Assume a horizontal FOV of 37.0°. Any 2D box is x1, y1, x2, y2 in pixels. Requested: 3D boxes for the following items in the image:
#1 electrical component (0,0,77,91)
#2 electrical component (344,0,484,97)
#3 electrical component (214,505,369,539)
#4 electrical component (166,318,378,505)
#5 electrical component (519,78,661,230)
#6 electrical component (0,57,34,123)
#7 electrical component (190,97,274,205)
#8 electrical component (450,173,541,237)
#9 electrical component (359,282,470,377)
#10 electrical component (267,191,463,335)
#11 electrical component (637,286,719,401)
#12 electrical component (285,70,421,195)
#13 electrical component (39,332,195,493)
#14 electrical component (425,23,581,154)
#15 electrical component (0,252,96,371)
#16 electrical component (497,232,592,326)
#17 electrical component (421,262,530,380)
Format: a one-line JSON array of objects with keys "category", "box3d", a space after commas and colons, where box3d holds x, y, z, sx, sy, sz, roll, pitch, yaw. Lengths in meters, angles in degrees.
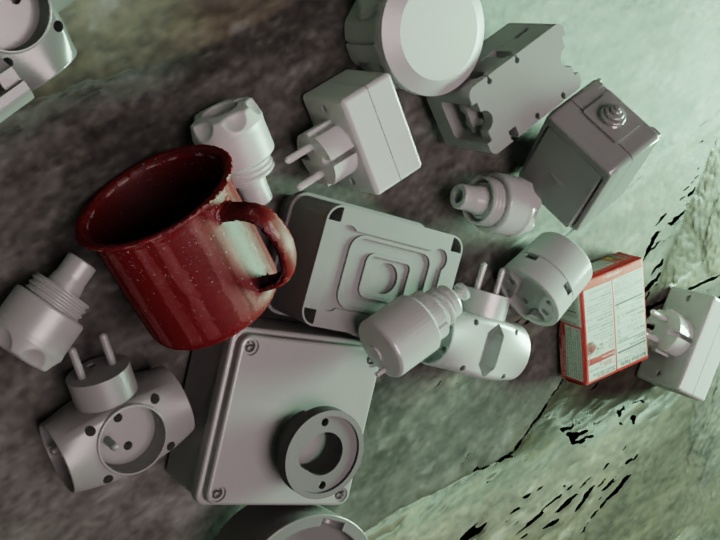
[{"category": "electrical component", "box3d": [-0.168, -0.141, 0.539, 0.079, 0.044, 0.077, -43, 122, -19]}, {"category": "electrical component", "box3d": [0.034, -0.151, 0.676, 0.080, 0.051, 0.080, -9, 107, -33]}, {"category": "electrical component", "box3d": [-0.051, 0.198, 0.697, 0.108, 0.060, 0.108, -9, 107, -33]}, {"category": "electrical component", "box3d": [-0.053, 0.087, 0.670, 0.109, 0.056, 0.108, 9, 96, -36]}, {"category": "electrical component", "box3d": [0.157, -0.080, 0.746, 0.061, 0.061, 0.096, -37, 164, -23]}, {"category": "electrical component", "box3d": [-0.201, -0.087, 0.501, 0.056, 0.089, 0.050, -42, 122, -19]}, {"category": "electrical component", "box3d": [-0.070, -0.066, 0.628, 0.043, 0.043, 0.062, -34, 120, -24]}, {"category": "electrical component", "box3d": [0.091, -0.047, 0.747, 0.062, 0.043, 0.043, 8, 97, -35]}, {"category": "electrical component", "box3d": [0.035, 0.032, 0.656, 0.078, 0.040, 0.040, -34, 119, -25]}, {"category": "electrical component", "box3d": [0.000, 0.000, 0.686, 0.113, 0.057, 0.078, 13, 94, -37]}, {"category": "electrical component", "box3d": [0.260, 0.055, 0.891, 0.076, 0.047, 0.083, 25, 86, -35]}, {"category": "electrical component", "box3d": [-0.013, -0.077, 0.663, 0.077, 0.047, 0.065, -35, 119, -24]}, {"category": "electrical component", "box3d": [-0.143, 0.074, 0.611, 0.077, 0.044, 0.079, -26, 115, -28]}, {"category": "electrical component", "box3d": [0.093, -0.123, 0.721, 0.089, 0.056, 0.050, -39, 121, -22]}, {"category": "electrical component", "box3d": [-0.168, 0.020, 0.581, 0.043, 0.043, 0.062, 41, 76, -35]}, {"category": "electrical component", "box3d": [0.136, 0.005, 0.786, 0.047, 0.055, 0.055, -43, 122, -24]}, {"category": "electrical component", "box3d": [0.084, 0.034, 0.762, 0.077, 0.043, 0.079, 15, 92, -37]}]
